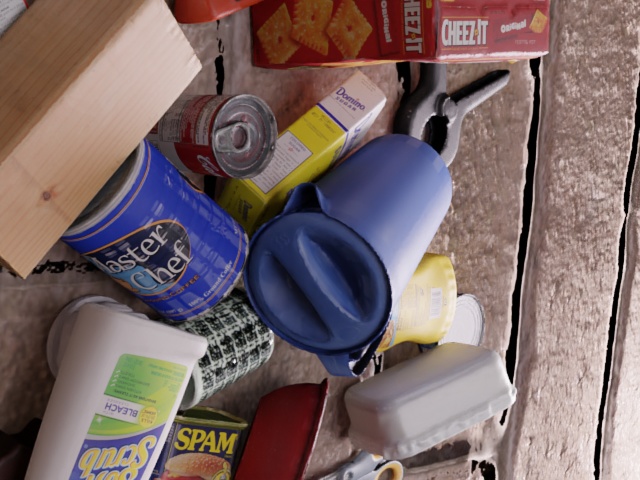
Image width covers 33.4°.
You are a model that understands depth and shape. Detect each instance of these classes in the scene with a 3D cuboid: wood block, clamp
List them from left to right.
[{"bbox_3d":[-0.191,-0.089,0.759,0.206,0.090,0.090,-53,147,-17],"label":"wood block"},{"bbox_3d":[0.122,-0.150,1.132,0.164,0.036,0.210,46,65,-39],"label":"clamp"}]

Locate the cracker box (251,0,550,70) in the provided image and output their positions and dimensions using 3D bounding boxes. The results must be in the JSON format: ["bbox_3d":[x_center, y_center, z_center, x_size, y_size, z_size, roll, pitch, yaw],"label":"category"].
[{"bbox_3d":[0.069,-0.189,0.943,0.163,0.214,0.072,-13,105,-44],"label":"cracker box"}]

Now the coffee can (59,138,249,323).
[{"bbox_3d":[-0.138,-0.012,0.846,0.140,0.103,0.102,44,66,-41],"label":"coffee can"}]

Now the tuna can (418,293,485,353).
[{"bbox_3d":[0.148,0.101,1.207,0.085,0.034,0.086,-10,105,-44],"label":"tuna can"}]

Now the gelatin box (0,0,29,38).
[{"bbox_3d":[-0.249,-0.164,0.758,0.073,0.030,0.089,-42,126,-31],"label":"gelatin box"}]

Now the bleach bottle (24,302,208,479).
[{"bbox_3d":[-0.170,0.179,0.801,0.102,0.068,0.251,22,83,-43],"label":"bleach bottle"}]

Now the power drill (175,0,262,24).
[{"bbox_3d":[-0.103,-0.276,0.866,0.184,0.057,0.187,-31,119,-38],"label":"power drill"}]

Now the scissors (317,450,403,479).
[{"bbox_3d":[0.031,0.260,1.124,0.201,0.016,0.096,-30,124,-38],"label":"scissors"}]

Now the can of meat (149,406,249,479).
[{"bbox_3d":[-0.120,0.190,0.935,0.101,0.058,0.084,17,87,-46],"label":"can of meat"}]

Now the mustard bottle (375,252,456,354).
[{"bbox_3d":[0.061,0.067,1.094,0.191,0.058,0.096,-5,103,-45],"label":"mustard bottle"}]

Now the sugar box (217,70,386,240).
[{"bbox_3d":[-0.018,-0.073,0.965,0.048,0.093,0.176,46,59,7],"label":"sugar box"}]

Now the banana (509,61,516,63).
[{"bbox_3d":[0.170,-0.259,1.154,0.197,0.037,0.069,26,66,-53],"label":"banana"}]

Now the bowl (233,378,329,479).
[{"bbox_3d":[-0.043,0.196,0.980,0.055,0.162,0.162,19,81,-2],"label":"bowl"}]

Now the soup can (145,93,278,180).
[{"bbox_3d":[-0.094,-0.088,0.877,0.068,0.102,0.068,-10,104,-44],"label":"soup can"}]

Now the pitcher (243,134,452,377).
[{"bbox_3d":[0.040,0.001,0.973,0.149,0.145,0.242,-53,177,34],"label":"pitcher"}]
